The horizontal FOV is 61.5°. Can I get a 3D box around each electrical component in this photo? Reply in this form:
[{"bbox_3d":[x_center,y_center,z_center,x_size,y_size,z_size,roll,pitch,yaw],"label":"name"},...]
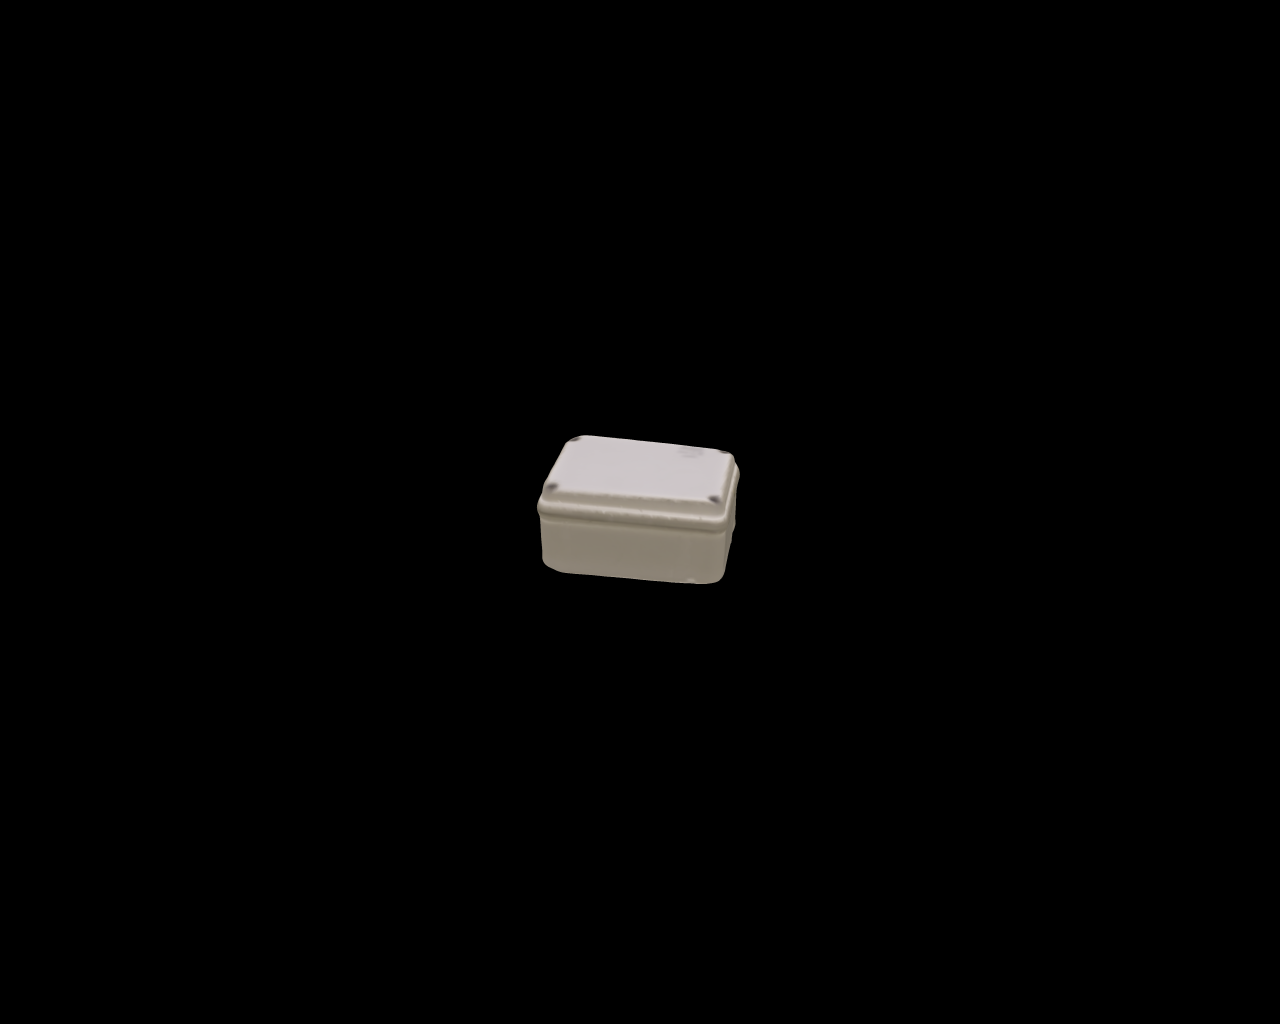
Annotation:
[{"bbox_3d":[0.001,-0.003,0.650,0.113,0.057,0.078,6,32,9],"label":"electrical component"}]
